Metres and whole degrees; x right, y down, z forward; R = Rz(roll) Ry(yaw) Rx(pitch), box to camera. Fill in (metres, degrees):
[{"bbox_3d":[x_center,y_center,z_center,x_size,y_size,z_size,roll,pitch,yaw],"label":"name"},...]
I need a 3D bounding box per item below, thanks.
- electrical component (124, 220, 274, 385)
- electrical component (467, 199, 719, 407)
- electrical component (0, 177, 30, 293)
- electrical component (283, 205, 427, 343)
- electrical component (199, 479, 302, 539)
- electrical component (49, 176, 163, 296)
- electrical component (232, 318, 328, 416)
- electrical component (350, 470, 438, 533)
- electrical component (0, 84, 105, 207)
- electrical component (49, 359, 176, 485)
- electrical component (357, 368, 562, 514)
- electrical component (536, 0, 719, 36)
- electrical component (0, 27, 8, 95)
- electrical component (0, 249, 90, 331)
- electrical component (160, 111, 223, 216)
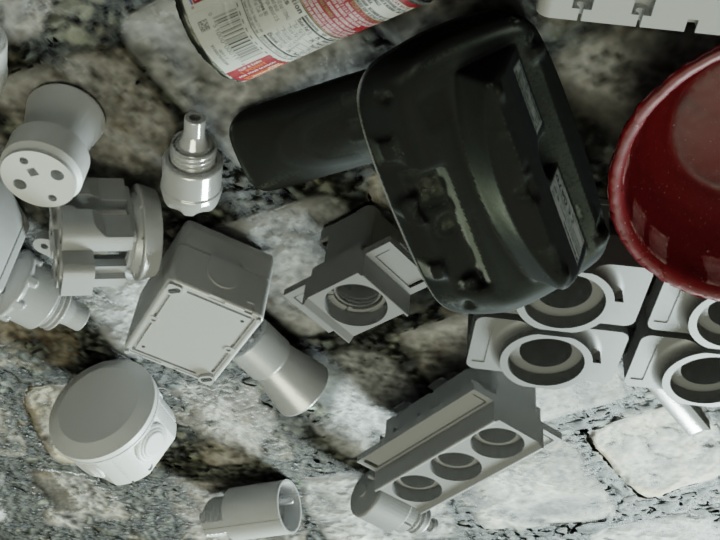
[{"bbox_3d":[-0.102,0.022,0.672,0.062,0.061,0.096,24,135,-18],"label":"electrical component"},{"bbox_3d":[0.162,0.020,0.634,0.186,0.060,0.105,6,138,1],"label":"electrical component"},{"bbox_3d":[-0.237,-0.027,0.635,0.061,0.061,0.096,-4,136,11],"label":"electrical component"},{"bbox_3d":[0.000,0.000,0.632,0.081,0.063,0.042,-26,129,31],"label":"electrical component"},{"bbox_3d":[-0.093,0.197,0.873,0.081,0.043,0.043,-12,134,20],"label":"electrical component"},{"bbox_3d":[-0.148,-0.022,0.625,0.057,0.078,0.058,-1,141,-23],"label":"electrical component"},{"bbox_3d":[-0.058,0.063,0.726,0.044,0.044,0.065,-25,124,30],"label":"electrical component"},{"bbox_3d":[0.029,0.187,0.849,0.078,0.040,0.040,31,132,-24],"label":"electrical component"},{"bbox_3d":[-0.168,-0.068,0.587,0.045,0.055,0.045,4,137,4],"label":"electrical component"},{"bbox_3d":[-0.174,0.108,0.762,0.080,0.080,0.051,-7,141,15],"label":"electrical component"},{"bbox_3d":[0.067,0.112,0.745,0.079,0.063,0.121,31,133,-24],"label":"electrical component"},{"bbox_3d":[0.126,-0.143,0.469,0.089,0.050,0.055,6,138,0],"label":"electrical component"},{"bbox_3d":[-0.202,-0.118,0.547,0.043,0.043,0.062,13,137,-7],"label":"electrical component"},{"bbox_3d":[-0.205,0.019,0.696,0.048,0.048,0.062,-29,134,33],"label":"electrical component"},{"bbox_3d":[-0.093,-0.061,0.600,0.035,0.035,0.061,10,136,-3],"label":"electrical component"}]
